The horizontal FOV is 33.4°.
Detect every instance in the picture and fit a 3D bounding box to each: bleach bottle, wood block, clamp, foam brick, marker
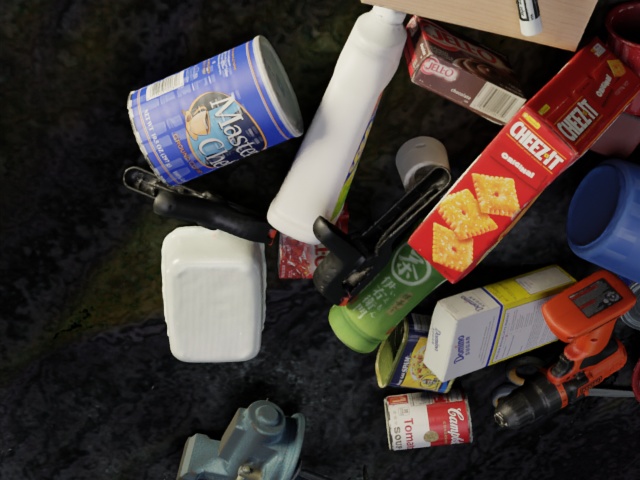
[{"bbox_3d":[0.025,-0.122,1.044,0.068,0.102,0.251,25,123,3],"label":"bleach bottle"},{"bbox_3d":[0.143,-0.250,0.968,0.206,0.090,0.091,10,125,-12],"label":"wood block"},{"bbox_3d":[0.035,0.011,1.101,0.164,0.036,0.210,-19,155,-33],"label":"clamp"},{"bbox_3d":[-0.115,-0.029,1.099,0.171,0.120,0.039,18,104,-21],"label":"clamp"},{"bbox_3d":[0.288,-0.124,1.094,0.078,0.053,0.051,17,123,-15],"label":"foam brick"},{"bbox_3d":[0.172,-0.232,0.914,0.020,0.020,0.121,-16,126,7],"label":"marker"}]

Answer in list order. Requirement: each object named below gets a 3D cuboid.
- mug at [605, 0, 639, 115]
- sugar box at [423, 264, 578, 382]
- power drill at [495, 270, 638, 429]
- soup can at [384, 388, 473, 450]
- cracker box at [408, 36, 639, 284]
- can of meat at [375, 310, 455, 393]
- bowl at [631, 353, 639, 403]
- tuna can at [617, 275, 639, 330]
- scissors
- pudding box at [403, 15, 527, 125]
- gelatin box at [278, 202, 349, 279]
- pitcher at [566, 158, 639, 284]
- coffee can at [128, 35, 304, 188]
[{"bbox_3d":[0.320,-0.167,1.028,0.093,0.117,0.081,-7,132,-6],"label":"mug"},{"bbox_3d":[0.204,0.092,1.207,0.176,0.048,0.093,-12,129,-27],"label":"sugar box"},{"bbox_3d":[0.282,0.128,1.219,0.184,0.057,0.188,-29,147,-18],"label":"power drill"},{"bbox_3d":[0.134,0.223,1.326,0.102,0.068,0.068,-7,126,1],"label":"soup can"},{"bbox_3d":[0.194,-0.073,1.017,0.072,0.164,0.214,43,138,5],"label":"cracker box"},{"bbox_3d":[0.121,0.132,1.265,0.083,0.057,0.102,9,125,-13],"label":"can of meat"},{"bbox_3d":[0.452,0.143,1.299,0.162,0.055,0.162,-2,126,-3],"label":"bowl"},{"bbox_3d":[0.387,0.064,1.250,0.086,0.034,0.086,-2,126,-3],"label":"tuna can"},{"bbox_3d":[0.315,0.176,1.337,0.202,0.016,0.096,-8,127,2],"label":"scissors"},{"bbox_3d":[0.136,-0.166,1.028,0.113,0.090,0.039,24,122,-21],"label":"pudding box"},{"bbox_3d":[-0.008,0.001,1.175,0.073,0.030,0.089,1,127,-6],"label":"gelatin box"},{"bbox_3d":[0.380,0.002,1.124,0.242,0.145,0.149,19,132,-17],"label":"pitcher"},{"bbox_3d":[-0.099,-0.123,1.033,0.140,0.103,0.102,-21,125,11],"label":"coffee can"}]
